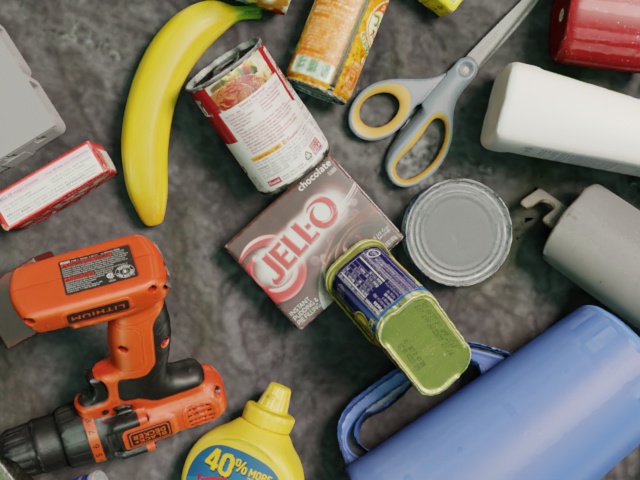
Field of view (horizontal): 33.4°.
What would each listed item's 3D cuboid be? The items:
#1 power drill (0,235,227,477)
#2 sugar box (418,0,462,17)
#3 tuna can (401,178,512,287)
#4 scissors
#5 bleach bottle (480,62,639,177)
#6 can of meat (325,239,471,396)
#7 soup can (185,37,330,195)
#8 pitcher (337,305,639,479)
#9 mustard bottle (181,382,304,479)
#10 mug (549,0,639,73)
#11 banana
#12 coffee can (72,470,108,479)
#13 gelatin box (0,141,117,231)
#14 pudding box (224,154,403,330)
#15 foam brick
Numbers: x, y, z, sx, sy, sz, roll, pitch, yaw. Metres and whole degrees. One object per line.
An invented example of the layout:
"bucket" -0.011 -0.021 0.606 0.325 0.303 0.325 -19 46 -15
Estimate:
"power drill" -0.167 0.092 0.780 0.184 0.057 0.188 -18 136 -13
"sugar box" 0.055 -0.262 0.829 0.176 0.048 0.093 33 88 -11
"tuna can" 0.108 -0.006 0.856 0.086 0.034 0.086 0 92 -4
"scissors" 0.096 -0.140 0.861 0.096 0.016 0.202 28 89 -4
"bleach bottle" 0.256 -0.074 0.820 0.251 0.102 0.068 14 93 1
"can of meat" 0.061 0.060 0.810 0.057 0.084 0.102 -41 127 -3
"soup can" -0.046 -0.094 0.816 0.068 0.068 0.102 -36 110 -2
"pitcher" 0.141 0.153 0.824 0.242 0.145 0.149 -37 109 -6
"mustard bottle" -0.065 0.204 0.837 0.096 0.058 0.191 21 89 16
"mug" 0.229 -0.185 0.838 0.081 0.093 0.117 7 66 1
"banana" -0.116 -0.111 0.837 0.069 0.037 0.198 26 90 -4
"coffee can" -0.222 0.244 0.807 0.140 0.103 0.103 -16 93 -3
"gelatin box" -0.202 -0.040 0.815 0.089 0.073 0.030 -32 94 -3
"pudding box" -0.005 0.001 0.846 0.113 0.039 0.090 -42 94 -2
"foam brick" -0.221 0.045 0.815 0.053 0.078 0.051 -29 95 -3
